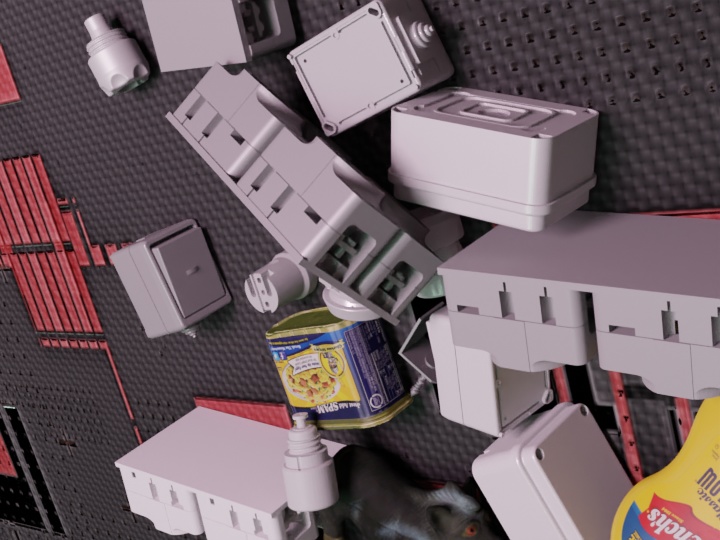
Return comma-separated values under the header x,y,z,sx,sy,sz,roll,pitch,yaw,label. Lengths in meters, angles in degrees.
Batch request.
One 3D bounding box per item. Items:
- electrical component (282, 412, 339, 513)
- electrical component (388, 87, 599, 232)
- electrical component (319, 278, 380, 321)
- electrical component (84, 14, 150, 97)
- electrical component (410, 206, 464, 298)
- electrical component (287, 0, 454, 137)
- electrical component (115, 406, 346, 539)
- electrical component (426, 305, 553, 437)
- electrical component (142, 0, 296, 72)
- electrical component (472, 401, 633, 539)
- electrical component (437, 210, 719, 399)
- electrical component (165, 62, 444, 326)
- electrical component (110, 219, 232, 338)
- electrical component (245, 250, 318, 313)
x,y,z,sx,sy,sz,roll,pitch,yaw,label
-0.040,0.148,0.825,0.040,0.040,0.078,-2,100,41,electrical component
0.081,-0.070,0.660,0.113,0.078,0.057,17,119,33,electrical component
0.000,0.000,0.778,0.078,0.058,0.057,32,135,49,electrical component
-0.199,-0.175,0.865,0.043,0.043,0.062,-26,93,45,electrical component
0.052,-0.014,0.737,0.045,0.045,0.055,-5,108,42,electrical component
0.014,-0.137,0.697,0.096,0.061,0.061,-23,97,37,electrical component
-0.106,0.186,0.935,0.186,0.105,0.060,8,117,37,electrical component
0.088,0.065,0.735,0.061,0.062,0.096,14,121,43,electrical component
-0.107,-0.222,0.749,0.089,0.062,0.150,3,114,39,electrical component
0.140,0.156,0.730,0.057,0.078,0.113,-28,93,48,electrical component
0.155,0.015,0.623,0.186,0.105,0.060,7,117,38,electrical component
-0.035,-0.057,0.705,0.060,0.105,0.186,-49,49,6,electrical component
-0.155,0.012,0.915,0.061,0.062,0.096,-16,101,44,electrical component
-0.063,0.009,0.846,0.040,0.046,0.040,19,123,31,electrical component
